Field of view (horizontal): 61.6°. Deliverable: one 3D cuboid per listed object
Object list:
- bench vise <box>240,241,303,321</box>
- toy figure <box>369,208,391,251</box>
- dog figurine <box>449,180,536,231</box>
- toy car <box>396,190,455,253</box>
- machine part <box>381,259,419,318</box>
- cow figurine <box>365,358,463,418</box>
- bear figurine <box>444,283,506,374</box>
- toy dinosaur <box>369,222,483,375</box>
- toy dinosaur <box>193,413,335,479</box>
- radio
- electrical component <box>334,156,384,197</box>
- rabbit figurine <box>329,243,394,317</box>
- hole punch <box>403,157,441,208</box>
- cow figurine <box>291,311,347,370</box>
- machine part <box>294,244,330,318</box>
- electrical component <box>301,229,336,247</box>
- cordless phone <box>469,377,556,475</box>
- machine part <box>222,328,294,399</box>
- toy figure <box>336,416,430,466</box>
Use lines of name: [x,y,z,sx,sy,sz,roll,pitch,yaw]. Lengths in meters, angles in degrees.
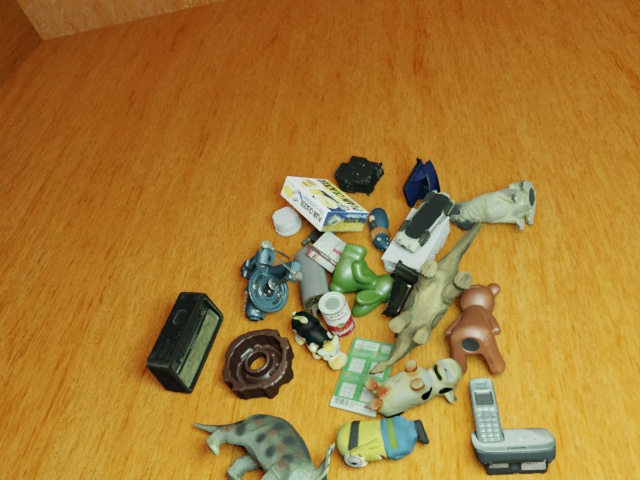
bench vise: [-0.118,0.092,1.379,0.241,0.128,0.223,-22,41,49]
toy figure: [0.165,-0.023,1.462,0.064,0.057,0.154,7,44,-6]
dog figurine: [0.454,-0.092,1.415,0.191,0.121,0.172,0,12,42]
toy car: [0.269,-0.051,1.366,0.074,0.056,0.202,32,62,21]
machine part: [0.190,0.122,1.278,0.039,0.084,0.139,-12,46,60]
cow figurine: [0.205,0.307,1.115,0.195,0.127,0.086,-29,45,11]
bear figurine: [0.345,0.187,1.187,0.120,0.131,0.196,-10,22,25]
toy dinosaur: [0.254,0.115,1.196,0.105,0.198,0.471,37,74,13]
toy dinosaur: [-0.098,0.431,1.098,0.192,0.131,0.405,-30,41,-27]
radio: [-0.330,0.246,1.329,0.073,0.130,0.230,-1,48,21]
electrical component: [0.113,-0.197,1.644,0.134,0.058,0.115,13,52,28]
rabbit figurine: [0.120,0.104,1.325,0.170,0.121,0.159,19,55,14]
hole punch: [0.298,-0.151,1.491,0.092,0.142,0.116,16,69,32]
cow figurine: [-0.003,0.228,1.258,0.068,0.098,0.168,-39,45,-20]
machine part: [-0.019,0.101,1.397,0.079,0.079,0.243,-16,45,4]
electrical component: [-0.003,-0.005,1.528,0.094,0.021,0.063,-36,47,-15]
cordless phone: [0.363,0.348,1.038,0.147,0.088,0.184,-8,42,12]
machine part: [-0.145,0.294,1.276,0.179,0.056,0.179,-10,45,10]
toy figure: [0.122,0.396,1.075,0.180,0.082,0.089,-19,35,8]
